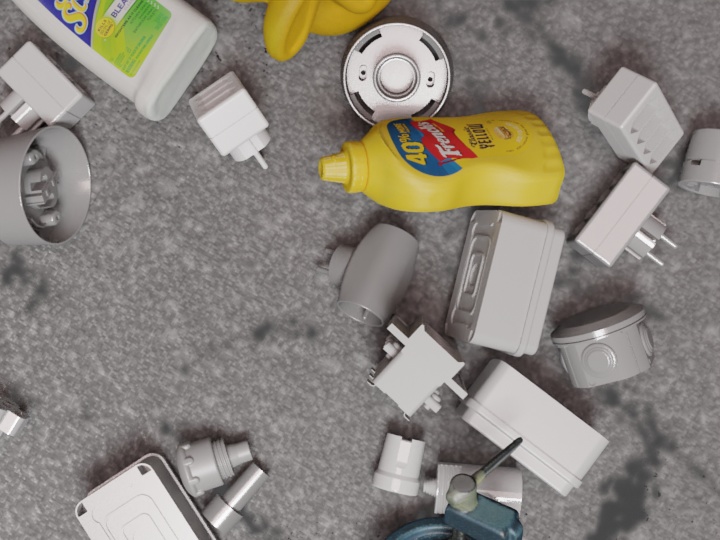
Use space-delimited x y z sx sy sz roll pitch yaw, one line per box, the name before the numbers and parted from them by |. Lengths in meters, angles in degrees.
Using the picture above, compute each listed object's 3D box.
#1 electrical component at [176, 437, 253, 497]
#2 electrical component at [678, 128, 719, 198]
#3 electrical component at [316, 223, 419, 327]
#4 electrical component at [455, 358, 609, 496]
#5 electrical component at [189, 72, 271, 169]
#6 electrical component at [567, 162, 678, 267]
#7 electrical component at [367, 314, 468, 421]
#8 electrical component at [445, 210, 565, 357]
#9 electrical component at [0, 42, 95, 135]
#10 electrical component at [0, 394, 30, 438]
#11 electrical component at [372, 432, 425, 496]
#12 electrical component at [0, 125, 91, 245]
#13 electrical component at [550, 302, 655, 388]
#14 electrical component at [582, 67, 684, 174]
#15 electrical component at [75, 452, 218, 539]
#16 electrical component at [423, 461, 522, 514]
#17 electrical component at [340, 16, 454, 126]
electrical component | -0.123 0.163 0.918 0.062 0.048 0.048 -17 89 -6
electrical component | 0.301 -0.090 0.907 0.055 0.055 0.047 14 86 1
electrical component | 0.000 0.000 0.913 0.079 0.043 0.077 15 68 27
electrical component | 0.140 0.130 0.895 0.113 0.078 0.057 37 87 1
electrical component | -0.102 -0.118 0.913 0.047 0.065 0.076 -34 118 1
electrical component | 0.233 -0.034 0.910 0.076 0.047 0.083 37 90 2
electrical component | 0.045 0.077 0.876 0.079 0.121 0.063 43 93 1
electrical component | 0.120 0.010 0.894 0.057 0.078 0.113 14 90 -14
electrical component | -0.282 -0.143 0.922 0.077 0.047 0.065 -45 90 0
electrical component | -0.331 0.130 0.915 0.078 0.058 0.057 32 87 2
electrical component | 0.034 0.165 0.917 0.040 0.040 0.046 13 84 1
electrical component | -0.271 -0.068 0.898 0.064 0.099 0.099 -6 89 7
electrical component | 0.203 0.061 0.894 0.080 0.080 0.051 -20 95 1
electrical component | 0.218 -0.132 0.903 0.047 0.083 0.076 -52 51 0
electrical component | -0.176 0.221 0.911 0.078 0.057 0.113 -33 89 1
electrical component | 0.094 0.186 0.912 0.081 0.043 0.043 4 89 1
electrical component | 0.032 -0.167 0.920 0.099 0.064 0.099 0 103 2
